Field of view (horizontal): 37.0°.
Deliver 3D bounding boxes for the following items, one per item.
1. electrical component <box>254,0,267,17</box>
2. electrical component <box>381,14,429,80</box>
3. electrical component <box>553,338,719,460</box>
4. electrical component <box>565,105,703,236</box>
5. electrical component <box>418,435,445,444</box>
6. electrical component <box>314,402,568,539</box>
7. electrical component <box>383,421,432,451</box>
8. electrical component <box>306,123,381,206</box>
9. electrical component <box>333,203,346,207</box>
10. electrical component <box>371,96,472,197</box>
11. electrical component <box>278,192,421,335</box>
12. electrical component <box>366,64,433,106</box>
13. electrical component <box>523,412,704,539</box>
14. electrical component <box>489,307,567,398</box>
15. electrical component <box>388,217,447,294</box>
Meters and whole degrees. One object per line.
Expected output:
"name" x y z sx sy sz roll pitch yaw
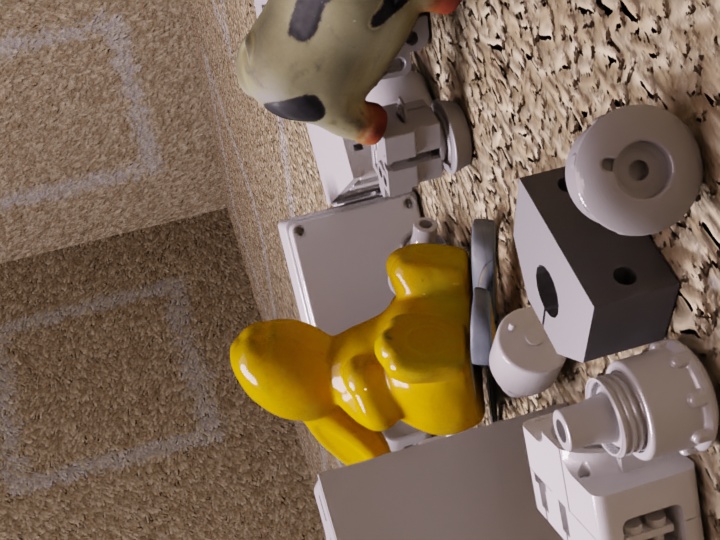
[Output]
"electrical component" -0.046 -0.255 0.787 0.186 0.060 0.105 -94 -1 -46
"electrical component" 0.009 -0.171 0.707 0.057 0.058 0.078 -126 26 -60
"electrical component" 0.111 0.057 0.441 0.048 0.062 0.048 165 90 -81
"electrical component" 0.100 -0.038 0.417 0.062 0.048 0.048 -132 28 -85
"electrical component" 0.077 0.186 0.871 0.059 0.054 0.095 95 159 -64
"electrical component" 0.057 0.143 0.621 0.061 0.150 0.089 108 146 -71
"electrical component" 0.034 0.131 1.046 0.059 0.054 0.095 91 162 -60
"electrical component" 0.003 -0.108 0.831 0.150 0.062 0.089 154 101 -81
"electrical component" -0.003 -0.063 0.988 0.077 0.044 0.079 -137 33 -72
"electrical component" 0.038 -0.080 0.681 0.048 0.055 0.066 -115 14 -49
"electrical component" 0.000 0.000 0.863 0.056 0.109 0.108 -161 57 -76
"electrical component" 0.024 -0.123 0.736 0.043 0.043 0.062 98 157 -67
"electrical component" 0.117 0.098 0.507 0.089 0.050 0.055 -134 30 -71
"electrical component" 0.093 0.052 0.608 0.078 0.040 0.040 93 160 -62
"electrical component" 0.046 -0.009 0.788 0.048 0.048 0.062 -114 20 -46
